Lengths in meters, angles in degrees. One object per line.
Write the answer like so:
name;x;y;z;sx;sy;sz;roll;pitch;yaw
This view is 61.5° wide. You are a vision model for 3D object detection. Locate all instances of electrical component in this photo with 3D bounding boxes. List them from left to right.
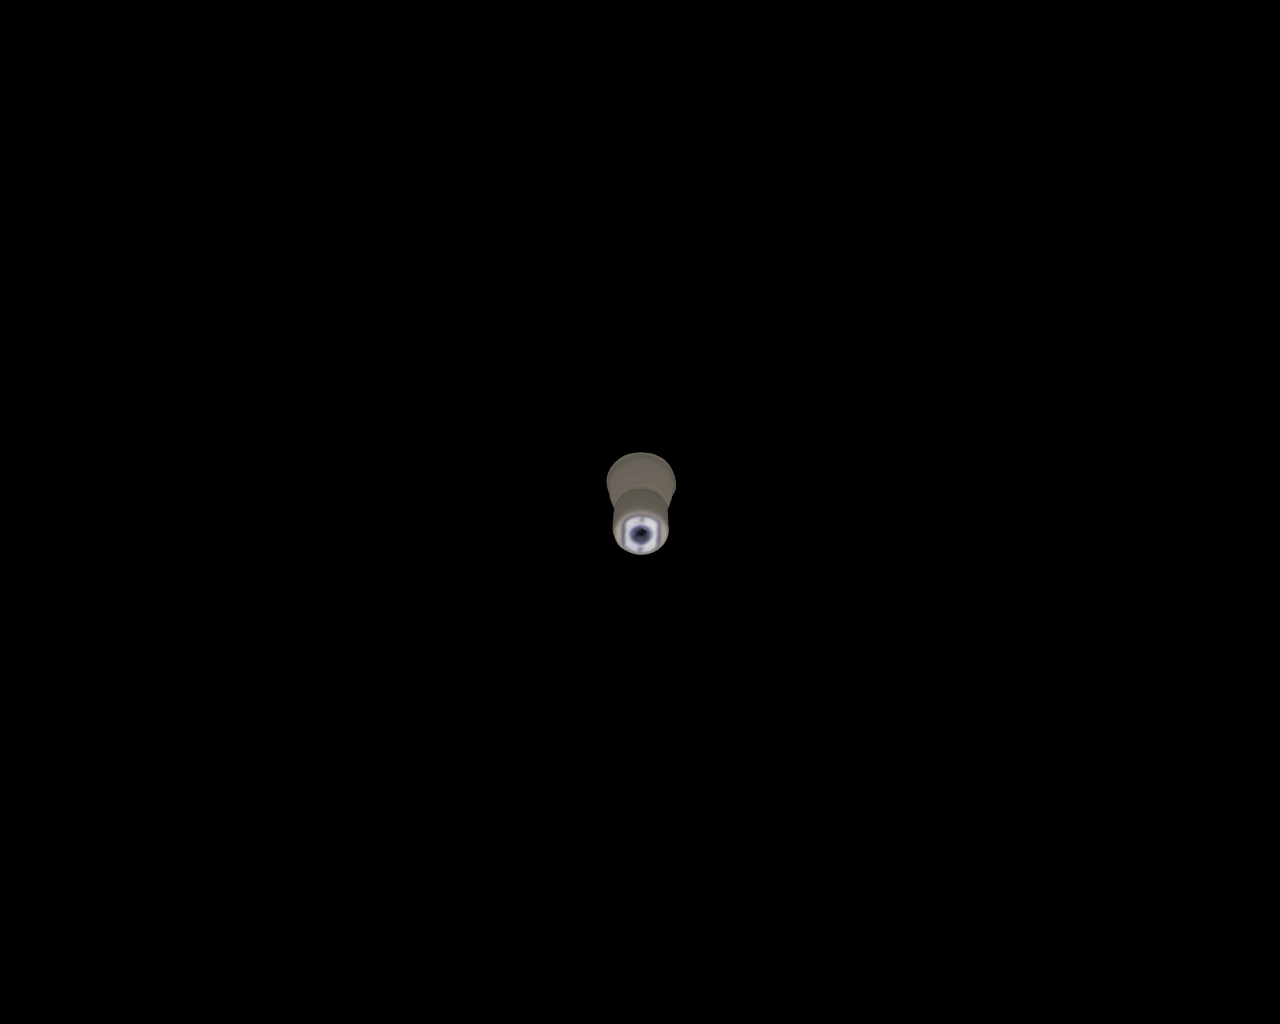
electrical component;0.001;-0.003;0.650;0.044;0.044;0.065;0;32;0
